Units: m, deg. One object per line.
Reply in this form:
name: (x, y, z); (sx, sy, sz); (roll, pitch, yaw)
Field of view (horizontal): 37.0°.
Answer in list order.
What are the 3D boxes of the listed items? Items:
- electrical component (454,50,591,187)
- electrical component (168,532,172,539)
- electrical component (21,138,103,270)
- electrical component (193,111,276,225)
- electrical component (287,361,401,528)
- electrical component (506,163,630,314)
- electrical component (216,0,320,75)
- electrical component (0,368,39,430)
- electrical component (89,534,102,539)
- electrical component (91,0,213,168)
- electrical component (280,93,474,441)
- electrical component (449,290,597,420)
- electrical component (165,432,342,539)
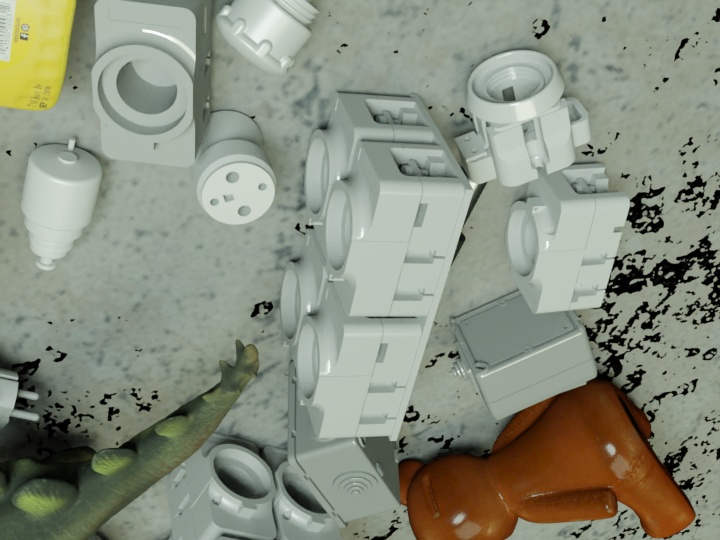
electrical component: (0.094, -0.091, 0.635); (0.078, 0.058, 0.057); (-21, 133, 0)
electrical component: (-0.115, 0.223, 0.820); (0.089, 0.055, 0.050); (-31, 130, 8)
electrical component: (-0.171, -0.034, 0.608); (0.040, 0.040, 0.078); (7, 125, -22)
electrical component: (-0.073, -0.058, 0.610); (0.045, 0.055, 0.045); (-9, 129, -11)
electrical component: (-0.010, 0.114, 0.740); (0.048, 0.099, 0.099); (-18, 132, 14)
electrical component: (0.132, -0.020, 0.708); (0.056, 0.050, 0.089); (-5, 129, -15)
electrical component: (-0.042, -0.137, 0.565); (0.048, 0.048, 0.062); (33, 103, -35)
electrical component: (-0.234, 0.076, 0.659); (0.077, 0.065, 0.047); (17, 120, -28)
electrical component: (-0.230, 0.232, 0.787); (0.096, 0.061, 0.061); (-28, 130, 6)
electrical component: (-0.106, -0.103, 0.555); (0.050, 0.055, 0.089); (7, 127, 0)
electrical component: (0.000, 0.000, 0.646); (0.060, 0.105, 0.186); (1, 127, -18)
electrical component: (0.110, 0.060, 0.757); (0.096, 0.061, 0.061); (-24, 130, 2)
electrical component: (-0.063, 0.200, 0.732); (0.105, 0.186, 0.060); (20, 119, -30)
